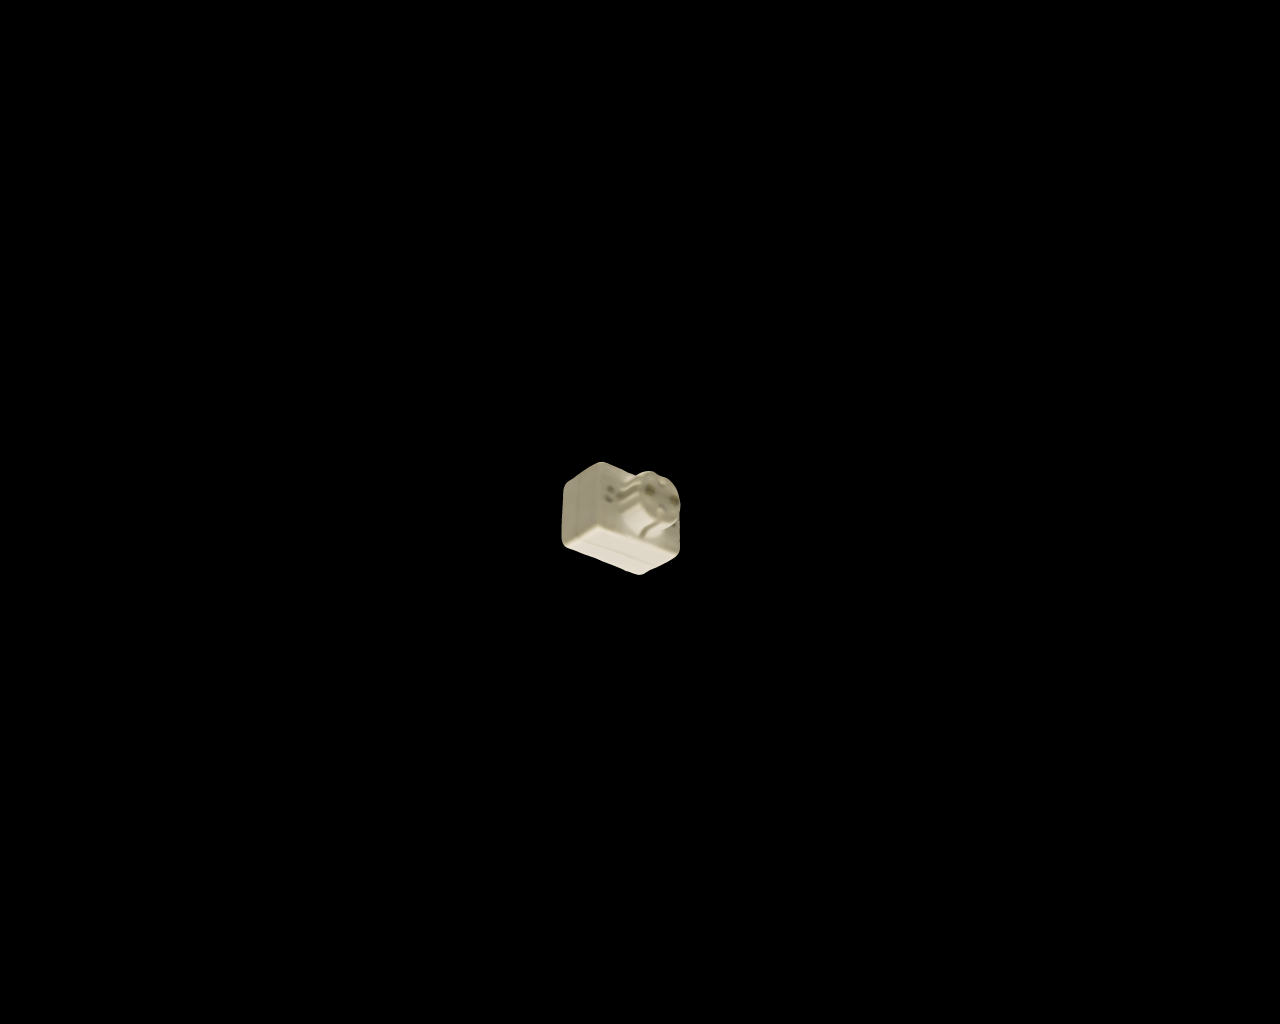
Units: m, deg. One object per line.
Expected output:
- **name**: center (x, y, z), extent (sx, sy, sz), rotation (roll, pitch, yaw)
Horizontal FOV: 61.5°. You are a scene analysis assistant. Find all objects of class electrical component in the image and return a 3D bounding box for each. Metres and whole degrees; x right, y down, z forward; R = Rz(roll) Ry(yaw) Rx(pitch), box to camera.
- **electrical component**: center (0.001, -0.003, 0.650), extent (0.066, 0.047, 0.076), rotation (22, -36, -34)
